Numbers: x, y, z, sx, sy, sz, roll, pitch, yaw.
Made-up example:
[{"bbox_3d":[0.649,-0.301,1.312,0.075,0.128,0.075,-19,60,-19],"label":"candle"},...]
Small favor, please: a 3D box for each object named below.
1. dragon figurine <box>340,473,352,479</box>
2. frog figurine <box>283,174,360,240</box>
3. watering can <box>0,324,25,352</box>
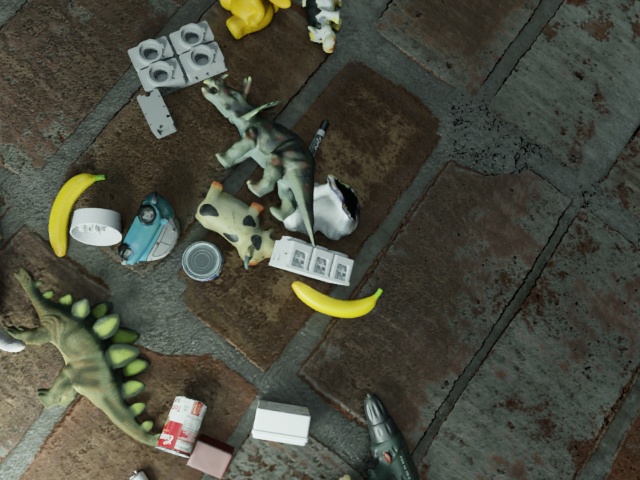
[{"bbox_3d":[-0.117,0.619,1.006,0.243,0.120,0.416,22,71,7],"label":"dragon figurine"},{"bbox_3d":[0.003,-0.057,1.125,0.157,0.124,0.137,-33,93,28],"label":"frog figurine"},{"bbox_3d":[-0.666,0.151,0.975,0.345,0.104,0.227,-21,75,27],"label":"watering can"}]
